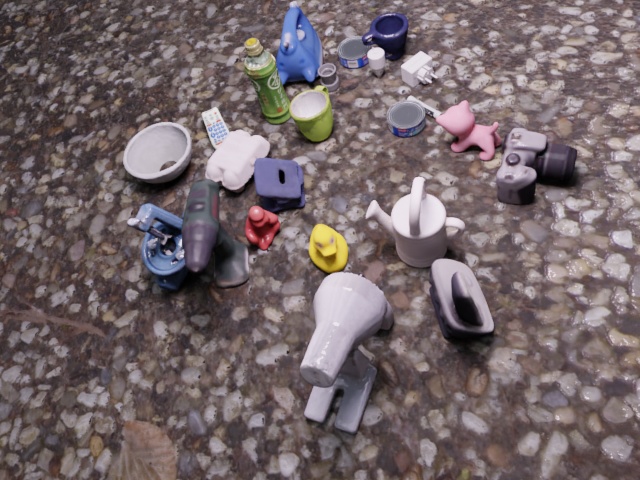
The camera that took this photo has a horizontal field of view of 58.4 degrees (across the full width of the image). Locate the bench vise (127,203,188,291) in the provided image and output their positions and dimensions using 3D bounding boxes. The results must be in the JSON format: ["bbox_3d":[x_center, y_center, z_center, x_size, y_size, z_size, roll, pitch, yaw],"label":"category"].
[{"bbox_3d":[-0.300,-0.028,1.144,0.121,0.220,0.207,2,60,15],"label":"bench vise"}]

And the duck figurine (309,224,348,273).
[{"bbox_3d":[0.010,0.004,1.130,0.077,0.086,0.104,-22,56,0],"label":"duck figurine"}]

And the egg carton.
[{"bbox_3d":[-0.185,-0.180,1.300,0.107,0.069,0.150,21,66,24],"label":"egg carton"}]

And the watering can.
[{"bbox_3d":[0.173,-0.036,1.050,0.172,0.194,0.101,-12,57,6],"label":"watering can"}]

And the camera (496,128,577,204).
[{"bbox_3d":[0.423,-0.150,1.116,0.136,0.101,0.143,11,62,20],"label":"camera"}]

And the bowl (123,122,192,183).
[{"bbox_3d":[-0.370,-0.192,1.349,0.167,0.075,0.167,-6,58,10],"label":"bowl"}]

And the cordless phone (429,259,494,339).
[{"bbox_3d":[0.236,0.079,0.969,0.094,0.185,0.147,-18,56,2],"label":"cordless phone"}]

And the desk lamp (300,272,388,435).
[{"bbox_3d":[0.035,0.185,0.936,0.117,0.214,0.203,11,62,20],"label":"desk lamp"}]

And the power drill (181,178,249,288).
[{"bbox_3d":[-0.204,0.005,1.107,0.075,0.209,0.229,-13,57,6],"label":"power drill"}]

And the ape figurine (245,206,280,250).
[{"bbox_3d":[-0.124,-0.035,1.183,0.078,0.092,0.076,-24,56,-1],"label":"ape figurine"}]

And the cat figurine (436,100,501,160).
[{"bbox_3d":[0.309,-0.235,1.185,0.127,0.118,0.067,18,65,23],"label":"cat figurine"}]

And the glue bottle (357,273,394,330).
[{"bbox_3d":[0.084,0.103,0.999,0.078,0.173,0.037,16,64,22],"label":"glue bottle"}]

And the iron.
[{"bbox_3d":[-0.061,-0.511,1.431,0.118,0.142,0.258,-5,58,11],"label":"iron"}]

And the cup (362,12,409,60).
[{"bbox_3d":[0.160,-0.480,1.386,0.118,0.095,0.091,-26,57,-3],"label":"cup"}]

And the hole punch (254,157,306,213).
[{"bbox_3d":[-0.085,-0.126,1.230,0.101,0.091,0.108,-12,57,7],"label":"hole punch"}]
